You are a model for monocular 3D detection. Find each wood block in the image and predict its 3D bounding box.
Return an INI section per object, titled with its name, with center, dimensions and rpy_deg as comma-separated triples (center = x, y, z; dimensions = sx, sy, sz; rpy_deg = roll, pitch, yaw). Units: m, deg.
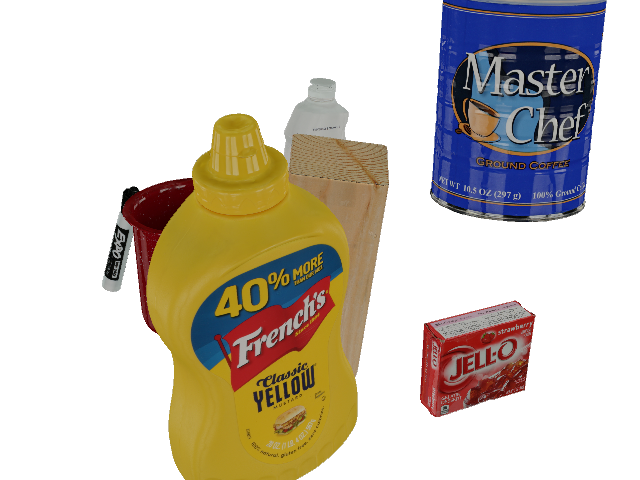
[wood block]
center = 0.005, 0.016, 1.001
dimensions = 0.090, 0.206, 0.091
rpy_deg = 7, 28, -2

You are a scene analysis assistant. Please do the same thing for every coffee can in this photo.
[coffee can]
center = 0.125, -0.094, 0.685
dimensions = 0.103, 0.140, 0.103
rpy_deg = 1, 20, -1

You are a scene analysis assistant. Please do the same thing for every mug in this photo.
[mug]
center = -0.076, 0.018, 0.683
dimensions = 0.093, 0.081, 0.117
rpy_deg = -5, 26, -9

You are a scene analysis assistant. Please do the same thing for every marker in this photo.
[marker]
center = -0.192, -0.001, 1.035
dimensions = 0.020, 0.121, 0.020
rpy_deg = 14, 34, -10

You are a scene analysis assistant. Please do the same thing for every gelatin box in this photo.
[gelatin box]
center = 0.123, 0.093, 0.844
dimensions = 0.089, 0.073, 0.030
rpy_deg = -12, 31, -24

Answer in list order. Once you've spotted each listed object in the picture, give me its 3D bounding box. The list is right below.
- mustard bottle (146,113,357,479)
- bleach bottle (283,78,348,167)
[mustard bottle]
center = -0.031, 0.029, 0.493
dimensions = 0.096, 0.192, 0.058
rpy_deg = -21, 39, -24
[bleach bottle]
center = 0.002, -0.066, 1.250
dimensions = 0.102, 0.251, 0.068
rpy_deg = -13, 29, -32
